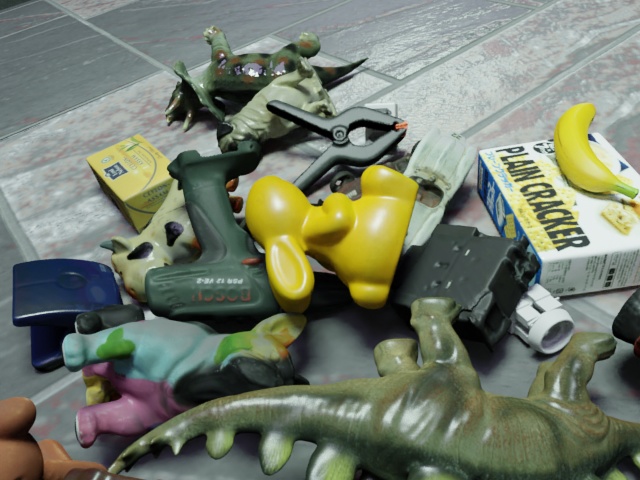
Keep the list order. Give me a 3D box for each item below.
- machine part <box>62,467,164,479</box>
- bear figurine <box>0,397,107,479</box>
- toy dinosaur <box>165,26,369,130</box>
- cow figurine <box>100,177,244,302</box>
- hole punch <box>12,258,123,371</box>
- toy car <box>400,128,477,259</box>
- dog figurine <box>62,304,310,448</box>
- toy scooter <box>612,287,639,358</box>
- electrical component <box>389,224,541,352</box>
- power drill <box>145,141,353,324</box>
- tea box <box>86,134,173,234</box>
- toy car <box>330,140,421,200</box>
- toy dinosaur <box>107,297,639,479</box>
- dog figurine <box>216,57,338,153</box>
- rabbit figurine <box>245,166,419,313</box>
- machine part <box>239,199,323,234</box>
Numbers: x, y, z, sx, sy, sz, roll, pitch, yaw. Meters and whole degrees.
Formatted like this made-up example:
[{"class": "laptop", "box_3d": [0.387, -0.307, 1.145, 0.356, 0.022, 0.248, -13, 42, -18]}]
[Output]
[{"class": "machine part", "box_3d": [-0.110, 0.218, 0.362, 0.180, 0.179, 0.056, 3, 41, 17]}, {"class": "bear figurine", "box_3d": [-0.247, 0.190, 0.404, 0.132, 0.195, 0.120, 16, 51, 30]}, {"class": "toy dinosaur", "box_3d": [-0.108, -0.299, 1.000, 0.405, 0.131, 0.192, -3, 54, 4]}, {"class": "cow figurine", "box_3d": [-0.191, -0.009, 0.694, 0.127, 0.085, 0.195, 13, 59, 14]}, {"class": "hole punch", "box_3d": [-0.297, 0.074, 0.634, 0.116, 0.092, 0.142, -21, 38, -16]}, {"class": "toy car", "box_3d": [0.132, -0.062, 0.673, 0.074, 0.056, 0.202, 29, 68, 11]}, {"class": "dog figurine", "box_3d": [-0.122, 0.118, 0.524, 0.219, 0.108, 0.192, -4, 7, -16]}, {"class": "toy scooter", "box_3d": [0.349, 0.084, 0.462, 0.184, 0.075, 0.135, -10, 40, -38]}, {"class": "electrical component", "box_3d": [0.138, 0.044, 0.554, 0.134, 0.058, 0.115, 7, 52, 48]}, {"class": "power drill", "box_3d": [-0.086, -0.005, 0.620, 0.232, 0.086, 0.207, -9, 80, -9]}, {"class": "tea box", "box_3d": [-0.280, -0.091, 0.831, 0.098, 0.068, 0.170, -33, 46, -23]}, {"class": "toy car", "box_3d": [0.106, -0.088, 0.750, 0.202, 0.053, 0.089, -21, 45, -13]}, {"class": "toy dinosaur", "box_3d": [0.091, 0.148, 0.412, 0.472, 0.104, 0.199, 5, 45, 2]}, {"class": "dog figurine", "box_3d": [-0.076, -0.208, 0.909, 0.191, 0.121, 0.172, -28, -5, 14]}, {"class": "rabbit figurine", "box_3d": [-0.001, -0.002, 0.558, 0.173, 0.122, 0.162, 22, 74, 4]}, {"class": "machine part", "box_3d": [-0.048, -0.033, 0.726, 0.139, 0.039, 0.084, 2, 37, 33]}]
